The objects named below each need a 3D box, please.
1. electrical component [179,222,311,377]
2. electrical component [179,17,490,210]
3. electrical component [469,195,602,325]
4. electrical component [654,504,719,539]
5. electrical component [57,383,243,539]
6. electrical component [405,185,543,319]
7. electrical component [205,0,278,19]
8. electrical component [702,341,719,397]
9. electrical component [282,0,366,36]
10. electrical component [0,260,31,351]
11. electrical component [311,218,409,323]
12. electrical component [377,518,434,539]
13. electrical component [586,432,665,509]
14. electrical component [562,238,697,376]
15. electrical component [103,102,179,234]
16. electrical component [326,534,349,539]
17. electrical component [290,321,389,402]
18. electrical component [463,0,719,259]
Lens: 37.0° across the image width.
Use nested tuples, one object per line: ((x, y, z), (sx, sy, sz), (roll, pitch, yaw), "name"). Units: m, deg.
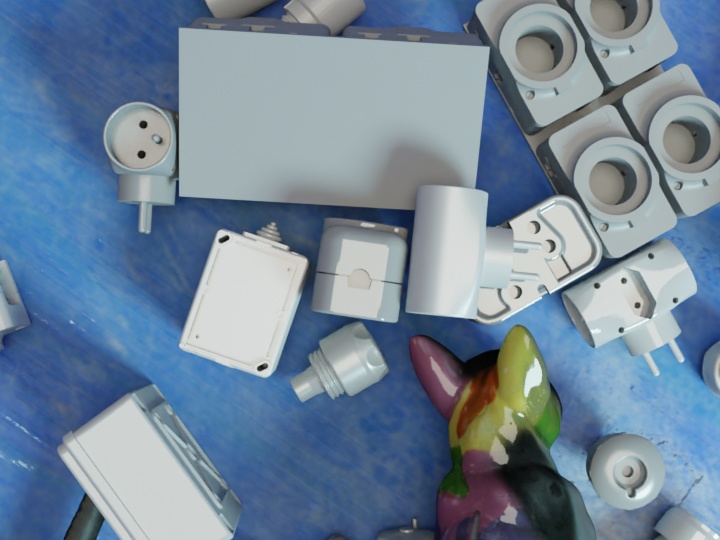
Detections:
((-0.071, 0.015, 0.703), (0.062, 0.061, 0.096), (19, 89, 0), "electrical component")
((-0.018, -0.101, 0.689), (0.186, 0.060, 0.105), (3, 112, -1), "electrical component")
((0.104, -0.006, 0.707), (0.095, 0.059, 0.053), (-30, 89, -1), "electrical component")
((0.209, 0.190, 0.713), (0.045, 0.045, 0.055), (39, 88, 0), "electrical component")
((-0.128, 0.131, 0.677), (0.056, 0.109, 0.108), (-36, 90, -4), "electrical component")
((0.071, -0.009, 0.653), (0.079, 0.044, 0.077), (6, 88, 1), "electrical component")
((-0.067, -0.198, 0.716), (0.081, 0.043, 0.043), (-29, 90, -1), "electrical component")
((0.253, 0.067, 0.707), (0.043, 0.062, 0.043), (0, 89, -1), "electrical component")
((-0.032, -0.169, 0.717), (0.078, 0.040, 0.040), (-41, 90, -1), "electrical component")
((-0.270, 0.035, 0.705), (0.089, 0.050, 0.055), (-22, 89, -1), "electrical component")
((0.000, 0.000, 0.687), (0.054, 0.095, 0.059), (8, 89, -1), "electrical component")
((0.032, 0.206, 0.712), (0.040, 0.040, 0.078), (-1, 89, -1), "electrical component")
((0.169, 0.128, 0.704), (0.048, 0.062, 0.048), (0, 89, -1), "electrical component")
((0.187, 0.031, 0.716), (0.077, 0.043, 0.079), (-29, 89, -1), "electrical component")
((-0.137, -0.063, 0.695), (0.043, 0.077, 0.079), (3, 89, -1), "electrical component")
((-0.006, 0.208, 0.714), (0.035, 0.035, 0.061), (-39, 93, -1), "electrical component")
((-0.016, 0.065, 0.712), (0.062, 0.043, 0.043), (-30, 90, 0), "electrical component")
((0.162, -0.112, 0.709), (0.105, 0.060, 0.186), (-29, 90, -1), "electrical component")
